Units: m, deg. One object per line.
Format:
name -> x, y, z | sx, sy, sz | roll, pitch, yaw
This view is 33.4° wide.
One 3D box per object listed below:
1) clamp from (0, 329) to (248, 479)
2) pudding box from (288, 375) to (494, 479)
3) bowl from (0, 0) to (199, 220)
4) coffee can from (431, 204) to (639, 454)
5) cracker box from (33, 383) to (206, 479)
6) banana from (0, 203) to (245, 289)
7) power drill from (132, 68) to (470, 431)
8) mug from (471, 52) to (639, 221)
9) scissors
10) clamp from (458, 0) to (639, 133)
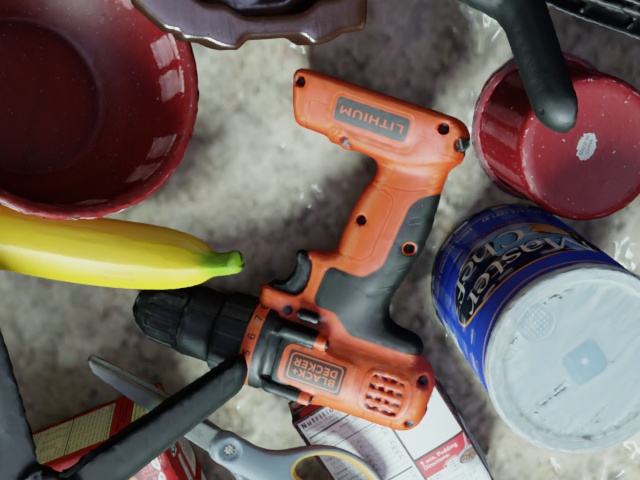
clamp -> -0.151, 0.121, 0.556 | 0.164, 0.036, 0.210 | 29, 78, -14
pudding box -> 0.046, 0.128, 0.676 | 0.090, 0.039, 0.113 | -31, 104, 4
bowl -> -0.147, -0.085, 0.566 | 0.161, 0.055, 0.162 | 8, 75, -33
coffee can -> 0.127, 0.044, 0.608 | 0.102, 0.140, 0.103 | -2, 105, -6
cracker box -> -0.164, 0.207, 0.657 | 0.213, 0.072, 0.164 | -22, 105, 1
banana -> -0.141, -0.002, 0.576 | 0.197, 0.070, 0.037 | 8, 68, -9
power drill -> -0.004, 0.001, 0.616 | 0.184, 0.057, 0.188 | 18, 101, 7
mug -> 0.153, -0.061, 0.613 | 0.117, 0.081, 0.093 | -12, 106, -3
scissors -> -0.054, 0.141, 0.617 | 0.201, 0.016, 0.096 | 21, 84, -20
clamp -> 0.122, -0.139, 0.575 | 0.120, 0.039, 0.171 | -21, 67, -30
